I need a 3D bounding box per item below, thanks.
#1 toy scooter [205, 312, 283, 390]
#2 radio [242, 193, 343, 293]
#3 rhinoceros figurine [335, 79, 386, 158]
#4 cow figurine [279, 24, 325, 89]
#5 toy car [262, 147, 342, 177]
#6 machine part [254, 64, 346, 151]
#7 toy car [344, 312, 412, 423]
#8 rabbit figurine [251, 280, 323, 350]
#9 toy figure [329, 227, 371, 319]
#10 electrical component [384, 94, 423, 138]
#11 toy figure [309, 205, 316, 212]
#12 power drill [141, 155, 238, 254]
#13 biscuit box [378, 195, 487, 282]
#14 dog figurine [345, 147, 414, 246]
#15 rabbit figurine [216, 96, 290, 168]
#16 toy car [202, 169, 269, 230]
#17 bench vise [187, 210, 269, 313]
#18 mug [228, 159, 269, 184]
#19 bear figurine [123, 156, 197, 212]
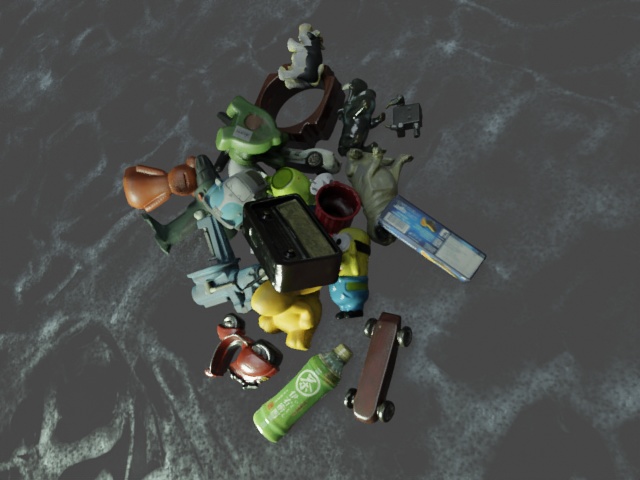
[{"bbox_3d":[-0.167,0.245,1.102,0.184,0.075,0.135,31,82,35],"label":"toy scooter"},{"bbox_3d":[-0.062,0.001,1.048,0.131,0.073,0.230,-10,38,-23],"label":"radio"},{"bbox_3d":[0.087,-0.277,1.226,0.112,0.073,0.190,-6,72,49],"label":"rhinoceros figurine"},{"bbox_3d":[-0.027,-0.432,1.255,0.098,0.068,0.167,10,75,22],"label":"cow figurine"},{"bbox_3d":[-0.047,-0.182,1.245,0.202,0.073,0.056,10,75,28],"label":"toy car"},{"bbox_3d":[-0.052,-0.323,1.307,0.201,0.087,0.201,11,71,28],"label":"machine part"},{"bbox_3d":[0.111,0.235,0.991,0.089,0.053,0.202,6,73,38],"label":"toy car"},{"bbox_3d":[-0.060,0.124,1.052,0.162,0.173,0.122,-52,53,1],"label":"rabbit figurine"},{"bbox_3d":[0.060,0.065,1.068,0.082,0.089,0.180,-6,86,33],"label":"toy figure"},{"bbox_3d":[0.187,-0.274,1.197,0.078,0.045,0.102,-2,66,26],"label":"electrical component"},{"bbox_3d":[-0.001,-0.004,1.150,0.064,0.057,0.154,-19,59,2],"label":"toy figure"},{"bbox_3d":[-0.313,-0.074,1.284,0.207,0.086,0.232,-28,72,-14],"label":"power drill"},{"bbox_3d":[0.206,-0.002,1.006,0.203,0.063,0.059,36,86,8],"label":"biscuit box"},{"bbox_3d":[0.106,-0.089,1.129,0.172,0.121,0.190,-168,86,-69],"label":"dog figurine"},{"bbox_3d":[-0.147,-0.222,1.190,0.159,0.170,0.121,11,74,-12],"label":"rabbit figurine"},{"bbox_3d":[-0.163,-0.100,1.155,0.109,0.161,0.103,48,129,4],"label":"toy car"},{"bbox_3d":[-0.207,0.044,1.159,0.224,0.129,0.240,-19,89,43],"label":"bench vise"},{"bbox_3d":[-0.182,-0.148,1.298,0.107,0.081,0.109,55,131,41],"label":"mug"},{"bbox_3d":[-0.399,-0.148,1.382,0.196,0.120,0.132,-16,14,-11],"label":"bear figurine"}]
